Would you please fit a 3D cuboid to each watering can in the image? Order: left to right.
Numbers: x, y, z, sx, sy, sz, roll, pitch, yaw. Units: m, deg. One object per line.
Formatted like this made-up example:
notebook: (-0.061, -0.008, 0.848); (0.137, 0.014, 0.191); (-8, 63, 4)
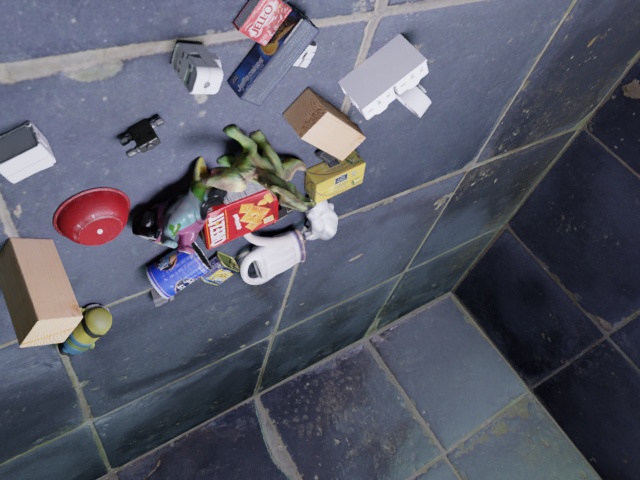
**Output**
watering can: (-0.146, 0.032, 1.593); (0.226, 0.105, 0.340); (-27, 154, -20)

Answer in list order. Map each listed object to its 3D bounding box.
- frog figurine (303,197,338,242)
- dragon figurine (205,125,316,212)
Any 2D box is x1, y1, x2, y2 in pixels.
frog figurine: (0.005, -0.080, 1.585); (0.140, 0.123, 0.156); (-57, 167, -49)
dragon figurine: (-0.103, -0.140, 1.193); (0.410, 0.247, 0.120); (2, 131, -50)
